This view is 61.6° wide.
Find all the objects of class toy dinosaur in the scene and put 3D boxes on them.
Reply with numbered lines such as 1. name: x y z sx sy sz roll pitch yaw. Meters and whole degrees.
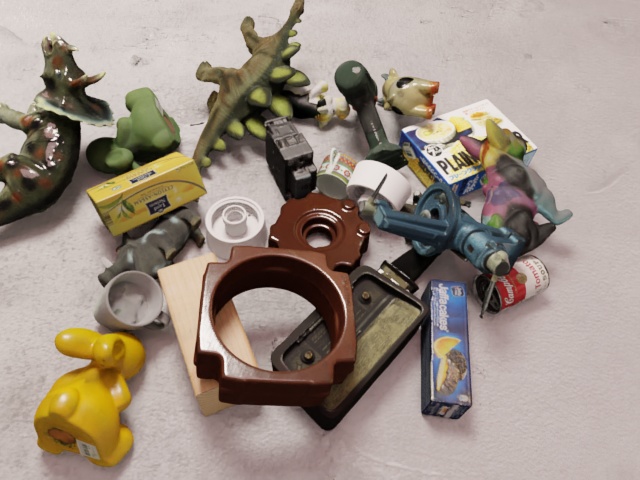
1. toy dinosaur: -0.146 -0.286 1.047 0.199 0.105 0.471 27 80 29
2. toy dinosaur: -0.477 -0.132 0.907 0.192 0.131 0.404 13 82 19

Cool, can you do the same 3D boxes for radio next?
1. radio: 0.042 0.151 0.798 0.131 0.073 0.229 37 61 21

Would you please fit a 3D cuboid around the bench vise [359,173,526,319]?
1. bench vise: 0.178 -0.014 0.819 0.240 0.128 0.224 12 34 -19

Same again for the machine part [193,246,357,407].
1. machine part: -0.059 0.112 0.710 0.201 0.087 0.201 5 50 -11

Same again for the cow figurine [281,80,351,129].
1. cow figurine: -0.025 -0.280 1.103 0.167 0.068 0.098 30 64 21

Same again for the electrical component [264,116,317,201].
1. electrical component: -0.053 -0.140 0.975 0.058 0.114 0.134 -20 57 -14

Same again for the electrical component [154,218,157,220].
1. electrical component: -0.307 -0.062 0.960 0.094 0.021 0.063 -23 60 -19

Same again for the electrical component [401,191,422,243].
1. electrical component: 0.162 -0.046 0.962 0.078 0.045 0.102 20 56 9

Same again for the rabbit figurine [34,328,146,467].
1. rabbit figurine: -0.302 0.186 0.723 0.122 0.162 0.173 7 36 16

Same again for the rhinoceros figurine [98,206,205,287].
1. rhinoceros figurine: -0.274 0.013 0.877 0.112 0.073 0.190 30 58 15

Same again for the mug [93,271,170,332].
1. mug: -0.282 0.101 0.801 0.109 0.107 0.081 32 56 -29

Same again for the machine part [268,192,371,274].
1. machine part: -0.002 -0.003 0.916 0.179 0.056 0.179 1 55 -1

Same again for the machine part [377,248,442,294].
1. machine part: 0.152 0.044 0.904 0.084 0.039 0.139 34 61 29

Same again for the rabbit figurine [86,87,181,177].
1. rabbit figurine: -0.347 -0.167 0.993 0.170 0.121 0.159 -28 55 4

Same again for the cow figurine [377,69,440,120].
1. cow figurine: 0.175 -0.294 1.088 0.127 0.085 0.195 12 22 9

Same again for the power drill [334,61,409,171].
1. power drill: 0.102 -0.229 1.028 0.086 0.232 0.207 -16 77 14

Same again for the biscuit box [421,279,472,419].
1. biscuit box: 0.188 0.158 0.809 0.059 0.062 0.203 8 55 0

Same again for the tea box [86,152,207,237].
1. tea box: -0.289 -0.080 0.896 0.170 0.068 0.098 -29 28 -23

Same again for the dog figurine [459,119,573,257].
1. dog figurine: 0.309 -0.092 0.919 0.191 0.108 0.219 -33 89 -27
